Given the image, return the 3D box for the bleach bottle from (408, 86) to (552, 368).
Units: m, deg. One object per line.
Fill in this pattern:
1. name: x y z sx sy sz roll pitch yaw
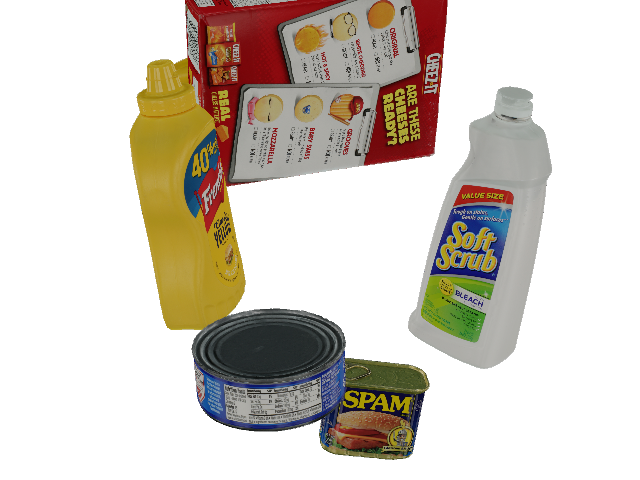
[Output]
1. bleach bottle: 0.143 -0.015 0.935 0.103 0.251 0.067 27 36 33

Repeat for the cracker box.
1. cracker box: -0.006 -0.142 0.917 0.213 0.164 0.072 -10 37 -16

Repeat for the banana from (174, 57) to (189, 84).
1. banana: -0.072 -0.176 1.123 0.198 0.037 0.069 10 44 19

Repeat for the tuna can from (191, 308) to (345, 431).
1. tuna can: -0.028 0.071 0.598 0.086 0.034 0.086 -2 22 1

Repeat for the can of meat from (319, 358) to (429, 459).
1. can of meat: 0.052 0.172 1.084 0.102 0.084 0.057 7 19 -6

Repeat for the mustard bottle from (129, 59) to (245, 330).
1. mustard bottle: -0.100 -0.037 0.779 0.058 0.191 0.096 -1 25 17
